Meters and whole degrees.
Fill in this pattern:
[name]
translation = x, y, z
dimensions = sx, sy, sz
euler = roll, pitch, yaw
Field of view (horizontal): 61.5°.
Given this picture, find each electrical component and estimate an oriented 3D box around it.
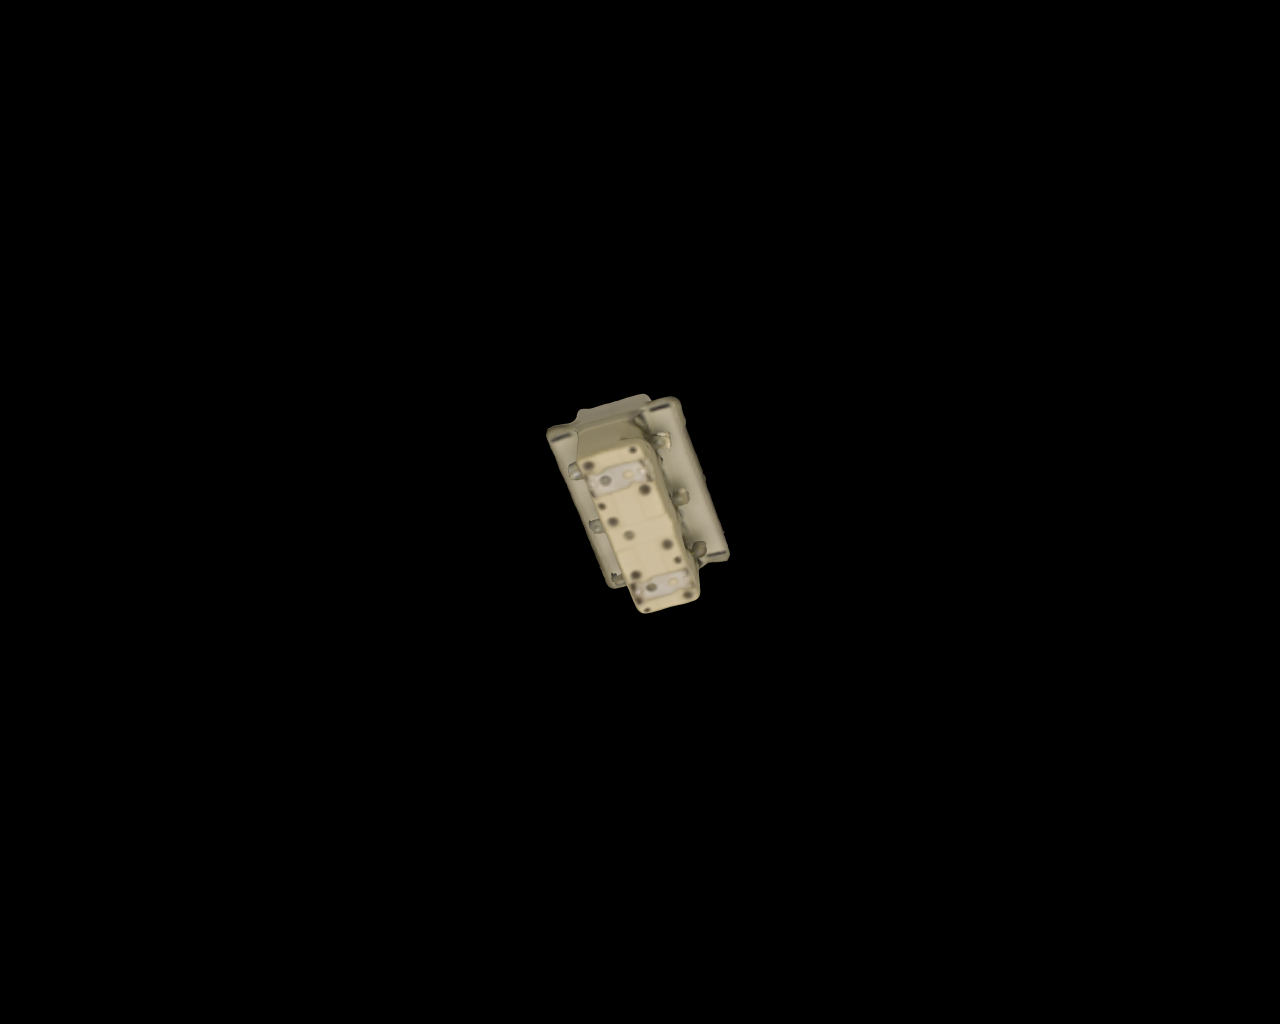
[electrical component]
translation = 0.001, -0.003, 0.650
dimensions = 0.079, 0.121, 0.063
euler = -15, 32, 9
